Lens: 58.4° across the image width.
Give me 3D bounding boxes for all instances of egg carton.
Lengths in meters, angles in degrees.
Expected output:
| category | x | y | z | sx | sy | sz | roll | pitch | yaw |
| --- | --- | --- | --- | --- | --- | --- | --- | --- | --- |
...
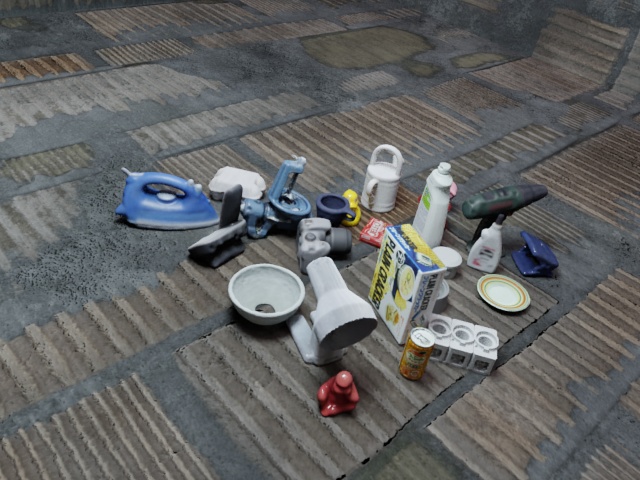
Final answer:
| category | x | y | z | sx | sy | sz | roll | pitch | yaw |
| --- | --- | --- | --- | --- | --- | --- | --- | --- | --- |
| egg carton | -0.229 | -0.149 | 1.601 | 0.150 | 0.069 | 0.107 | 12 | 37 | 4 |

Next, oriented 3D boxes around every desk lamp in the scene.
| category | x | y | z | sx | sy | sz | roll | pitch | yaw |
| --- | --- | --- | --- | --- | --- | --- | --- | --- | --- |
| desk lamp | 0.015 | 0.154 | 1.142 | 0.118 | 0.213 | 0.202 | -10 | 41 | -24 |

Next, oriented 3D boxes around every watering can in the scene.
| category | x | y | z | sx | sy | sz | roll | pitch | yaw |
| --- | --- | --- | --- | --- | --- | --- | --- | --- | --- |
| watering can | 0.184 | -0.188 | 1.641 | 0.101 | 0.194 | 0.173 | 13 | 37 | 5 |

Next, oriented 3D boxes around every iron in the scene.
| category | x | y | z | sx | sy | sz | roll | pitch | yaw |
| --- | --- | --- | --- | --- | --- | --- | --- | --- | --- |
| iron | -0.383 | -0.112 | 1.460 | 0.258 | 0.141 | 0.118 | 5 | 37 | -7 |

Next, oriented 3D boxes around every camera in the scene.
| category | x | y | z | sx | sy | sz | roll | pitch | yaw |
| --- | --- | --- | --- | --- | --- | --- | --- | --- | --- |
| camera | 0.013 | 0.005 | 1.429 | 0.137 | 0.101 | 0.143 | 2 | 38 | -10 |

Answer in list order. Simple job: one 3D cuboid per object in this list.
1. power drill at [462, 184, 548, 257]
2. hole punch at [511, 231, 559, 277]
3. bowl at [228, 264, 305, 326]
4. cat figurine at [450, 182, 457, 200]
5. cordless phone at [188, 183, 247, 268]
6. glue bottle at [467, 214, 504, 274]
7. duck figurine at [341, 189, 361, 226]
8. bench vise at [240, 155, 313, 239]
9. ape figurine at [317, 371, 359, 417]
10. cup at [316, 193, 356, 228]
| category | x | y | z | sx | sy | sz | roll | pitch | yaw |
| --- | --- | --- | --- | --- | --- | --- | --- | --- | --- |
| power drill | 0.474 | -0.054 | 1.520 | 0.230 | 0.208 | 0.075 | -5 | 39 | -18 |
| hole punch | 0.578 | 0.034 | 1.526 | 0.101 | 0.091 | 0.108 | 2 | 38 | -10 |
| bowl | -0.118 | 0.132 | 1.256 | 0.167 | 0.075 | 0.167 | 6 | 37 | -4 |
| cat figurine | 0.369 | -0.149 | 1.696 | 0.067 | 0.118 | 0.128 | 11 | 37 | 2 |
| cordless phone | -0.240 | -0.042 | 1.365 | 0.094 | 0.185 | 0.148 | 27 | 41 | 22 |
| glue bottle | 0.436 | 0.005 | 1.463 | 0.078 | 0.173 | 0.037 | 16 | 38 | 8 |
| duck figurine | 0.079 | -0.101 | 1.594 | 0.077 | 0.086 | 0.104 | -1 | 38 | -13 |
| bench vise | -0.107 | -0.104 | 1.446 | 0.208 | 0.220 | 0.121 | -18 | 45 | -31 |
| ape figurine | 0.038 | 0.283 | 1.080 | 0.077 | 0.092 | 0.076 | 20 | 38 | 14 |
| cup | 0.041 | -0.059 | 1.524 | 0.117 | 0.095 | 0.092 | 27 | 40 | 21 |
